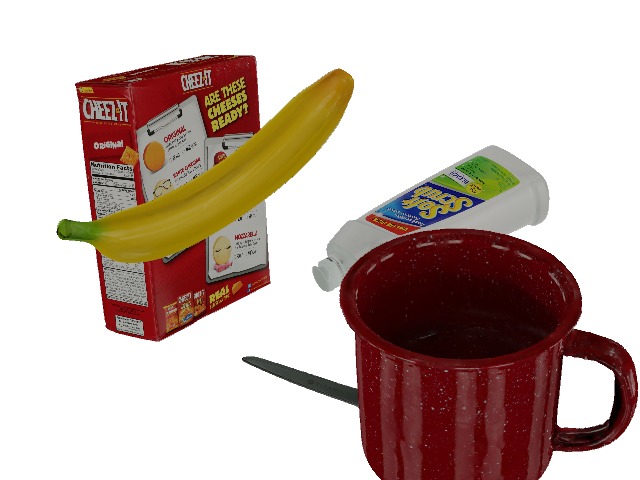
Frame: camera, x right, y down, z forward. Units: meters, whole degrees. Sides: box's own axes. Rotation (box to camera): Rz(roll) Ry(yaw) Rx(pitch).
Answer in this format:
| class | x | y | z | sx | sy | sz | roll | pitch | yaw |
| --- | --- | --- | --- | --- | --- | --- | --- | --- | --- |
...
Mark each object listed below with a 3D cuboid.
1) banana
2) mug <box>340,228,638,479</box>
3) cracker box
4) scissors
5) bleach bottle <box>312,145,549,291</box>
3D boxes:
| class | x | y | z | sx | sy | sz | roll | pitch | yaw |
| --- | --- | --- | --- | --- | --- | --- | --- | --- | --- |
| banana | -0.060 | -0.036 | 0.655 | 0.198 | 0.037 | 0.069 | -31 | -18 | -2 |
| mug | 0.067 | 0.055 | 0.430 | 0.117 | 0.081 | 0.093 | 7 | 34 | 17 |
| cracker box | -0.121 | -0.042 | 0.916 | 0.072 | 0.214 | 0.163 | 7 | 19 | 32 |
| scissors | 0.054 | 0.102 | 0.714 | 0.202 | 0.016 | 0.096 | 28 | 43 | 25 |
| bleach bottle | 0.108 | -0.011 | 1.095 | 0.250 | 0.068 | 0.103 | -27 | 45 | -21 |
